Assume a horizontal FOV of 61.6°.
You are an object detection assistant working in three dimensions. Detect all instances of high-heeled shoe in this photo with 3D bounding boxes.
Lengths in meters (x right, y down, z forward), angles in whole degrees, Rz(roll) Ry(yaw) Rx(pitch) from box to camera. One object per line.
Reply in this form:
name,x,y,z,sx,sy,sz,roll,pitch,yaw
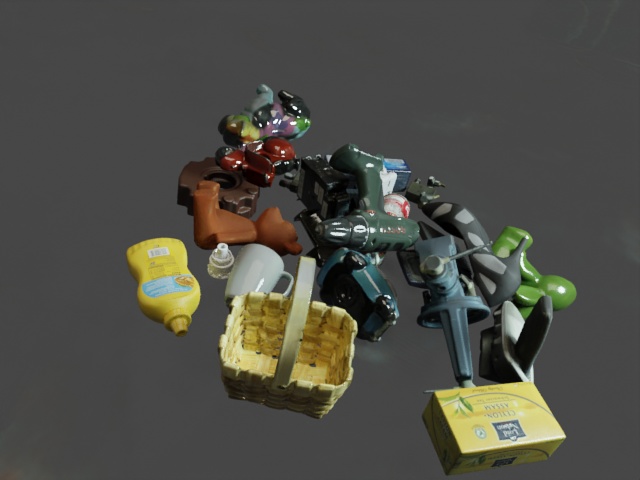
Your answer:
high-heeled shoe,0.260,0.022,0.983,0.249,0.086,0.145,26,75,43

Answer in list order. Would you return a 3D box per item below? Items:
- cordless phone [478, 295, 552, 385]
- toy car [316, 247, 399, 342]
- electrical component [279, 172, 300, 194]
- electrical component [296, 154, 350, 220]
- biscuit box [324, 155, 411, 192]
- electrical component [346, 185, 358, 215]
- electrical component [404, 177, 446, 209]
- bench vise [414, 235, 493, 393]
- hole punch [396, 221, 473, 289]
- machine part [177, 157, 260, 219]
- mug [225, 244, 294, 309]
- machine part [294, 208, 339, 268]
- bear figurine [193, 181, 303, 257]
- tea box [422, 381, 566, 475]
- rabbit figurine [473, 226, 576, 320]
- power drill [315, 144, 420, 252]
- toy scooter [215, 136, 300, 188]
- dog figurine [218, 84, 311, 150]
cordless phone,0.323,0.137,0.858,0.089,0.184,0.147,15,39,8
toy car,0.079,0.088,0.914,0.103,0.109,0.162,-9,50,-50
electrical component,-0.040,-0.123,1.194,0.094,0.021,0.063,19,39,5
electrical component,0.008,-0.094,1.101,0.058,0.114,0.134,-17,48,-27
biscuit box,0.107,-0.152,1.241,0.203,0.062,0.059,1,40,-15
electrical component,0.070,-0.070,1.121,0.048,0.074,0.119,1,45,-16
electrical component,0.242,-0.112,1.245,0.078,0.045,0.102,28,41,15
bench vise,0.213,0.120,0.859,0.129,0.223,0.240,-8,66,7
hole punch,0.217,0.041,1.032,0.115,0.092,0.142,26,25,-23
machine part,-0.205,-0.106,1.101,0.179,0.056,0.179,8,38,-6
mug,-0.106,0.076,0.898,0.110,0.080,0.107,23,50,5
machine part,-0.002,-0.003,1.030,0.084,0.039,0.139,-2,51,-37
bear figurine,-0.129,-0.033,0.978,0.196,0.131,0.120,1,18,-5
tea box,0.245,0.266,0.770,0.170,0.068,0.098,-1,41,-19
rabbit figurine,0.386,0.075,0.999,0.170,0.121,0.159,30,48,24
power drill,0.074,-0.073,0.977,0.232,0.086,0.207,11,49,-34
toy scooter,-0.107,-0.153,1.078,0.184,0.075,0.135,-16,38,-39
dog figurine,-0.132,-0.267,1.282,0.192,0.108,0.219,19,43,3
